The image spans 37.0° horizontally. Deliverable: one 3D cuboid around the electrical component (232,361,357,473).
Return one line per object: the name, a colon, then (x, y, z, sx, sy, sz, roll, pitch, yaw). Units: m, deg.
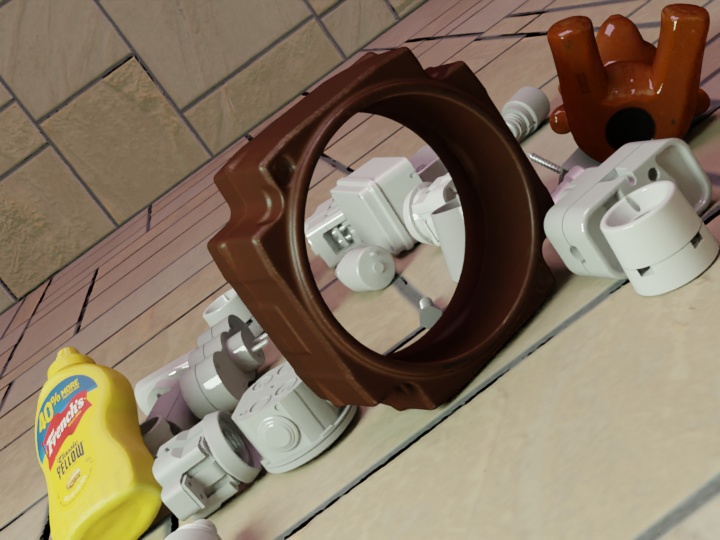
electrical component: (-0.046, 0.100, 0.758, 0.080, 0.051, 0.080, -33, 15, 10)

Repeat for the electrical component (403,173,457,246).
electrical component: (0.075, -0.053, 0.946, 0.057, 0.058, 0.078, -14, 26, 48)

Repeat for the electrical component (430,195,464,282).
electrical component: (0.107, -0.039, 0.865, 0.099, 0.064, 0.099, -24, 7, 3)

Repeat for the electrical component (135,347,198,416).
electrical component: (-0.177, 0.116, 1.016, 0.077, 0.043, 0.079, -30, 16, 22)

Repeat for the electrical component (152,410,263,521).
electrical component: (-0.107, 0.137, 0.770, 0.057, 0.058, 0.078, -36, 14, 10)

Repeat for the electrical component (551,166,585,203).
electrical component: (0.155, -0.046, 0.784, 0.046, 0.040, 0.040, -43, 15, 0)

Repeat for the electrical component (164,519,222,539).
electrical component: (-0.103, 0.178, 0.663, 0.043, 0.043, 0.062, -32, 14, 15)

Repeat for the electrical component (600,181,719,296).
electrical component: (0.176, -0.020, 0.636, 0.055, 0.047, 0.055, -34, 15, 10)

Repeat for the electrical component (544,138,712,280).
electrical component: (0.170, -0.040, 0.696, 0.095, 0.053, 0.059, -40, 15, -14)

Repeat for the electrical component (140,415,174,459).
electrical component: (-0.166, 0.149, 0.884, 0.040, 0.046, 0.040, -33, 15, 10)

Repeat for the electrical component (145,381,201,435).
electrical component: (-0.162, 0.129, 0.944, 0.043, 0.043, 0.081, -32, 15, 17)

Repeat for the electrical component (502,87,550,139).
electrical component: (0.162, -0.154, 1.094, 0.040, 0.040, 0.078, -18, 23, 50)

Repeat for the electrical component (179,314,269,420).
electrical component: (-0.111, 0.078, 0.968, 0.074, 0.052, 0.138, -33, 15, 12)

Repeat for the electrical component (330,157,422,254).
electrical component: (0.024, -0.063, 1.051, 0.057, 0.078, 0.113, -36, 14, -11)

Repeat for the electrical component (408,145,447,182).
electrical component: (0.087, -0.104, 1.090, 0.100, 0.048, 0.100, -39, 15, -10)

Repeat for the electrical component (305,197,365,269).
electrical component: (-0.022, -0.045, 1.153, 0.056, 0.050, 0.089, -31, 16, 19)

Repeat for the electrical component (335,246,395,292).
electrical component: (0.000, 0.000, 0.984, 0.040, 0.040, 0.078, -43, 16, -24)

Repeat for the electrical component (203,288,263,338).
electrical component: (-0.128, 0.050, 1.105, 0.055, 0.047, 0.055, -33, 15, 10)
